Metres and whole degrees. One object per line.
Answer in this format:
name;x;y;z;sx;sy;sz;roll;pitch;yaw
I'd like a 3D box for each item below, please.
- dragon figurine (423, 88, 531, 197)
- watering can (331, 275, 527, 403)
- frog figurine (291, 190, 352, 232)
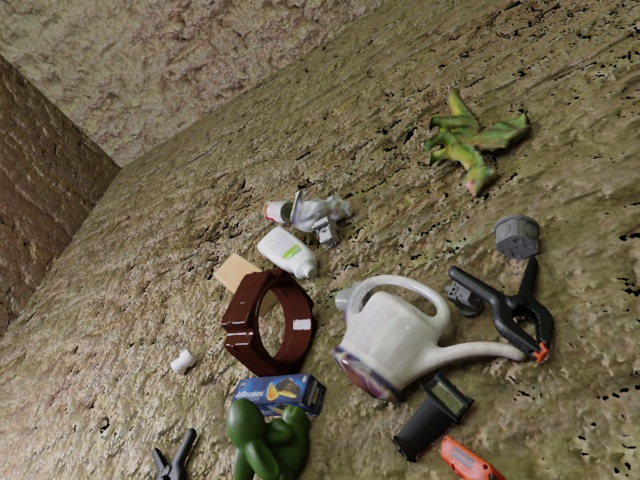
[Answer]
dragon figurine;0.395;-0.269;1.278;0.243;0.119;0.419;5;52;28
watering can;0.160;0.188;0.913;0.351;0.102;0.226;28;75;44
frog figurine;0.004;-0.071;1.416;0.135;0.159;0.125;102;-175;-66
